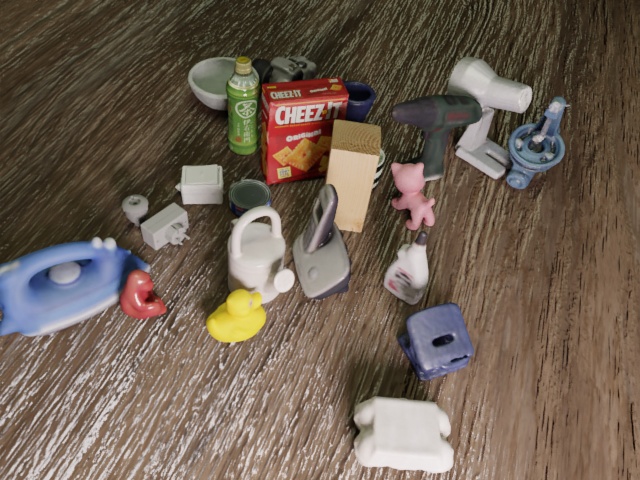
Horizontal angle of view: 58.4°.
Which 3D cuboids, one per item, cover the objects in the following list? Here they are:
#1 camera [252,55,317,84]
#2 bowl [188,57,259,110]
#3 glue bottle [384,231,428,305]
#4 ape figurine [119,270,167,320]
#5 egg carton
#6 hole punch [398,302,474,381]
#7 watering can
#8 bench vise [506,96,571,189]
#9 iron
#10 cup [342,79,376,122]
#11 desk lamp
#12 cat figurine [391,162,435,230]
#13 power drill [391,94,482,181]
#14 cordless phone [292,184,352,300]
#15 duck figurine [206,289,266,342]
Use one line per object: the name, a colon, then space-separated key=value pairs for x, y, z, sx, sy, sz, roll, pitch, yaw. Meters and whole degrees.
camera: x=-0.098 y=-0.412 z=1.415 sx=0.136 sy=0.101 sz=0.143 roll=29 pitch=52 yaw=16
bowl: x=-0.229 y=-0.362 z=1.371 sx=0.167 sy=0.075 sz=0.167 roll=4 pitch=49 yaw=-4
glue bottle: x=0.163 y=0.042 z=1.015 sx=0.078 sy=0.173 sz=0.037 roll=31 pitch=53 yaw=18
ape figurine: x=-0.301 y=0.086 z=0.966 sx=0.076 sy=0.092 sz=0.077 roll=-4 pitch=50 yaw=-11
egg carton: x=0.124 y=0.294 z=0.862 sx=0.150 sy=0.069 sz=0.107 roll=5 pitch=49 yaw=-3
hole punch: x=0.201 y=0.170 z=0.965 sx=0.109 sy=0.091 sz=0.101 roll=-14 pitch=53 yaw=-19
watering can: x=-0.103 y=0.021 z=0.982 sx=0.172 sy=0.194 sz=0.101 roll=30 pitch=52 yaw=17
bench vise: x=0.490 y=-0.246 z=1.278 sx=0.121 sy=0.220 sz=0.207 roll=16 pitch=49 yaw=6
iron: x=-0.414 y=0.051 z=0.947 sx=0.259 sy=0.141 sz=0.118 roll=-23 pitch=56 yaw=-25
cup: x=0.071 y=-0.323 z=1.367 sx=0.092 sy=0.095 sz=0.117 roll=-30 pitch=60 yaw=-29
desk lamp: x=0.379 y=-0.285 z=1.300 sx=0.202 sy=0.213 sz=0.118 roll=39 pitch=55 yaw=23
cat figurine: x=0.194 y=-0.103 z=1.181 sx=0.067 sy=0.118 sz=0.127 roll=-18 pitch=54 yaw=-22
power drill: x=0.234 y=-0.222 z=1.229 sx=0.230 sy=0.208 sz=0.075 roll=-19 pitch=55 yaw=-22
cordless phone: x=0.009 y=0.004 z=1.019 sx=0.094 sy=0.185 sz=0.147 roll=-9 pitch=51 yaw=-15
duck figurine: x=-0.141 y=0.120 z=0.964 sx=0.105 sy=0.086 sz=0.077 roll=-18 pitch=54 yaw=-22
